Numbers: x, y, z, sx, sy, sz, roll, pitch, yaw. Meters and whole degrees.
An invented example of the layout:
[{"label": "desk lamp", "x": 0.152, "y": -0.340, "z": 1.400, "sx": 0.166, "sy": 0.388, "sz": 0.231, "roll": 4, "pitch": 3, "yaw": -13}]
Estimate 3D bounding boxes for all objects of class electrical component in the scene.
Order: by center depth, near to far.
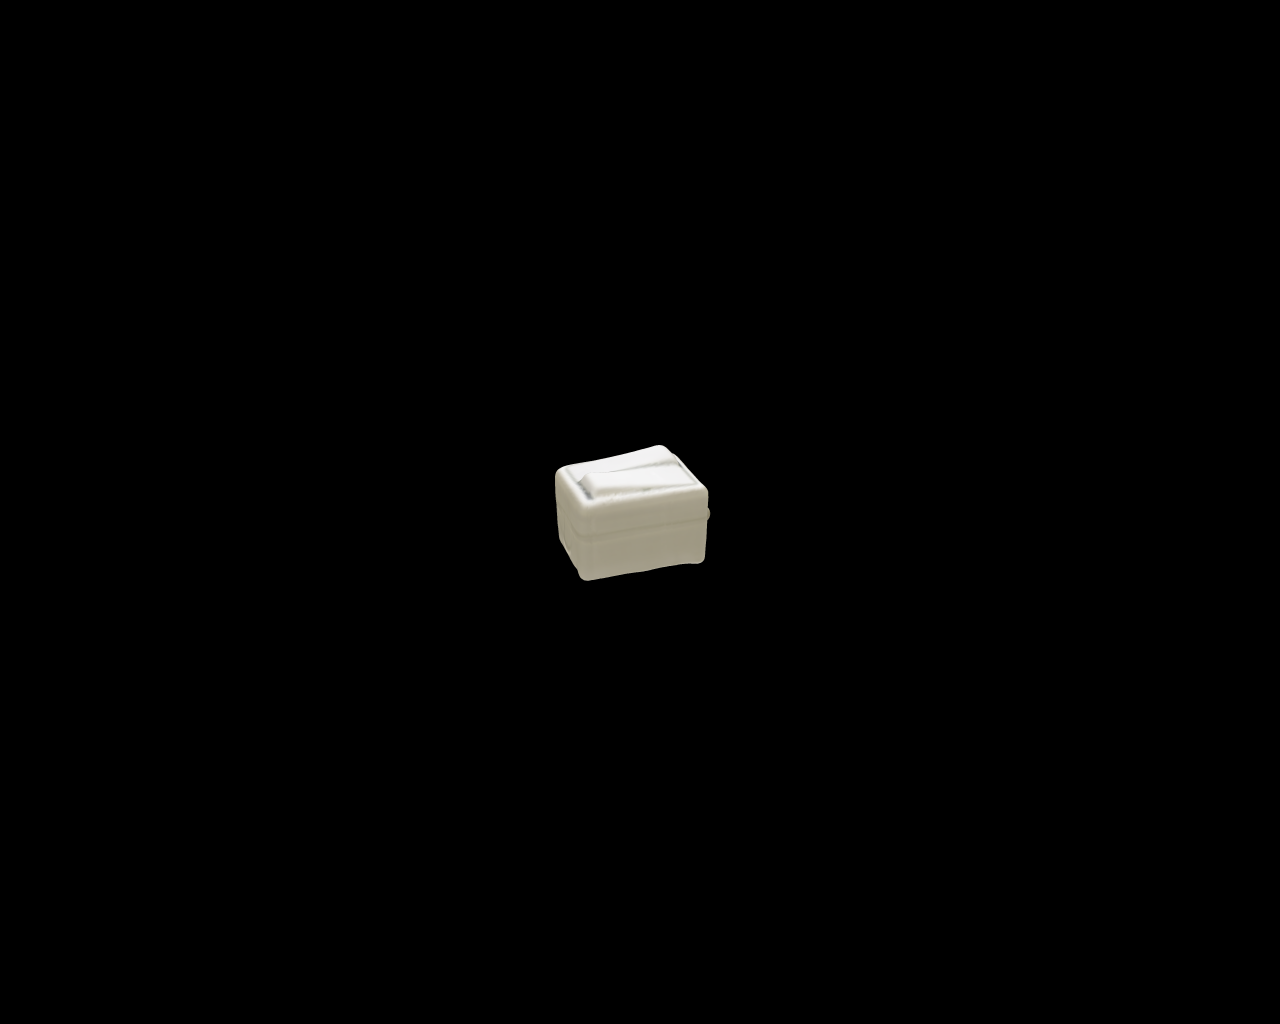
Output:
[{"label": "electrical component", "x": 0.001, "y": -0.003, "z": 0.650, "sx": 0.096, "sy": 0.061, "sz": 0.062, "roll": -8, "pitch": 28, "yaw": -16}]
